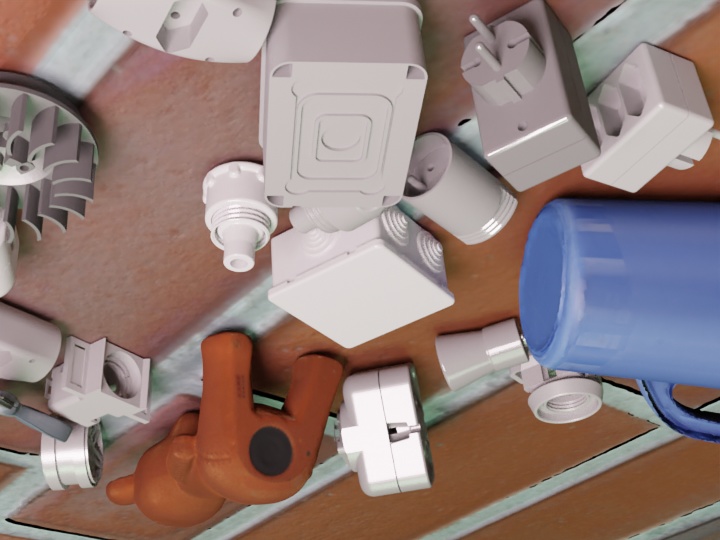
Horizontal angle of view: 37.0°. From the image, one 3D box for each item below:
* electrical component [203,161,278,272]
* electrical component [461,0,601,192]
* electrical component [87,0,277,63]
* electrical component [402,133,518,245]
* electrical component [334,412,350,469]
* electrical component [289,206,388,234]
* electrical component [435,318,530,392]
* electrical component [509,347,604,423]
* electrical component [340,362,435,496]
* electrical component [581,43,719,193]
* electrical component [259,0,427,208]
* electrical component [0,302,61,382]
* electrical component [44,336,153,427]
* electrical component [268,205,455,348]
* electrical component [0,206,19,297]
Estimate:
[{"bbox_3d":[-0.069,-0.029,0.629,0.048,0.062,0.048,-1,146,-1],"label":"electrical component"},{"bbox_3d":[0.075,-0.096,0.530,0.047,0.083,0.076,-24,142,26],"label":"electrical component"},{"bbox_3d":[-0.073,-0.137,0.484,0.077,0.043,0.079,14,142,-26],"label":"electrical component"},{"bbox_3d":[0.060,-0.044,0.642,0.043,0.043,0.081,-28,141,30],"label":"electrical component"},{"bbox_3d":[0.014,0.142,0.914,0.064,0.042,0.081,-10,145,10],"label":"electrical component"},{"bbox_3d":[-0.014,-0.042,0.635,0.062,0.043,0.043,-28,140,32],"label":"electrical component"},{"bbox_3d":[0.094,0.061,0.807,0.065,0.044,0.044,-19,144,12],"label":"electrical component"},{"bbox_3d":[0.156,0.082,0.831,0.078,0.057,0.058,-26,141,28],"label":"electrical component"},{"bbox_3d":[0.020,0.125,0.839,0.059,0.095,0.054,-11,178,8],"label":"electrical component"},{"bbox_3d":[0.170,-0.079,0.602,0.077,0.047,0.065,14,142,-26],"label":"electrical component"},{"bbox_3d":[-0.012,-0.088,0.554,0.078,0.057,0.113,0,146,-7],"label":"electrical component"},{"bbox_3d":[-0.261,0.051,0.739,0.079,0.043,0.077,-28,140,30],"label":"electrical component"},{"bbox_3d":[-0.196,0.087,0.803,0.064,0.042,0.081,-24,141,29],"label":"electrical component"},{"bbox_3d":[0.000,0.000,0.695,0.100,0.048,0.100,-25,142,27],"label":"electrical component"},{"bbox_3d":[-0.253,-0.015,0.633,0.095,0.053,0.059,1,146,-9],"label":"electrical component"}]
